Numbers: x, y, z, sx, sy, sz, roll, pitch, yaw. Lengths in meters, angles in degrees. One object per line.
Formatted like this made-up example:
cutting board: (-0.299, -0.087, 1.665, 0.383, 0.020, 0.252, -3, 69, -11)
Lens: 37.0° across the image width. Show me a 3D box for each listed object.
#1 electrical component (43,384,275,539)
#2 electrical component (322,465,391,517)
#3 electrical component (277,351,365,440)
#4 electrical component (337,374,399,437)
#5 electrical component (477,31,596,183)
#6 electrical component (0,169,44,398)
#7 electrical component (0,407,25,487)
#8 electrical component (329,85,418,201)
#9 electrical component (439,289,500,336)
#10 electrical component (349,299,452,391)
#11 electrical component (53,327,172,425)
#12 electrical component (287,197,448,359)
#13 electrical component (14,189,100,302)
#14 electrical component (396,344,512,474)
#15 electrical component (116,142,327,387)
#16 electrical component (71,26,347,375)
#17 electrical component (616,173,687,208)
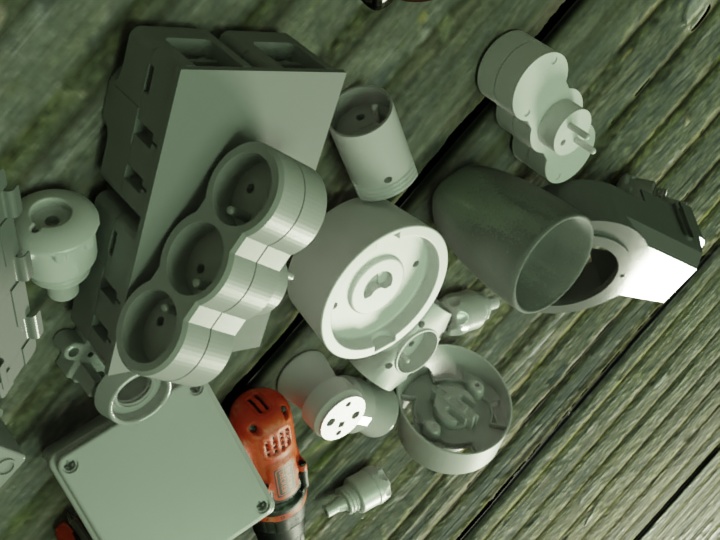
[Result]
electrical component: (-0.129, 0.135, 0.693, 0.109, 0.056, 0.108, -31, 100, -21)
electrical component: (-0.005, 0.197, 0.940, 0.061, 0.035, 0.035, -24, 138, -26)
electrical component: (-0.029, 0.093, 0.801, 0.045, 0.055, 0.045, -27, 139, -26)
electrical component: (-0.002, 0.107, 0.850, 0.055, 0.045, 0.045, 20, 108, -51)
electrical component: (0.140, -0.107, 0.772, 0.052, 0.074, 0.138, -46, 144, -3)
electrical component: (-0.200, 0.004, 0.526, 0.078, 0.063, 0.121, -71, 169, -49)
electrical component: (-0.249, 0.110, 0.596, 0.099, 0.048, 0.100, -48, 144, 0)
electrical component: (0.010, -0.076, 0.694, 0.043, 0.043, 0.081, -40, 143, -11)
electrical component: (0.091, 0.032, 0.885, 0.061, 0.035, 0.035, -14, 132, -41)
electrical component: (0.021, 0.045, 0.817, 0.077, 0.044, 0.079, -52, 143, 6)
electrical component: (-0.146, 0.061, 0.650, 0.066, 0.055, 0.048, 17, 110, -51)
electrical component: (0.000, 0.000, 0.739, 0.108, 0.060, 0.108, -27, 139, -26)
electrical component: (-0.163, -0.009, 0.579, 0.048, 0.048, 0.062, -26, 146, -27)
electrical component: (0.077, 0.118, 0.901, 0.099, 0.099, 0.064, -27, 145, -26)
electrical component: (-0.064, 0.003, 0.578, 0.138, 0.052, 0.074, -55, 144, 9)
electrical component: (-0.092, -0.040, 0.608, 0.105, 0.060, 0.186, -8, 129, -41)
electrical component: (0.252, -0.057, 0.938, 0.048, 0.062, 0.048, 13, 90, -73)
